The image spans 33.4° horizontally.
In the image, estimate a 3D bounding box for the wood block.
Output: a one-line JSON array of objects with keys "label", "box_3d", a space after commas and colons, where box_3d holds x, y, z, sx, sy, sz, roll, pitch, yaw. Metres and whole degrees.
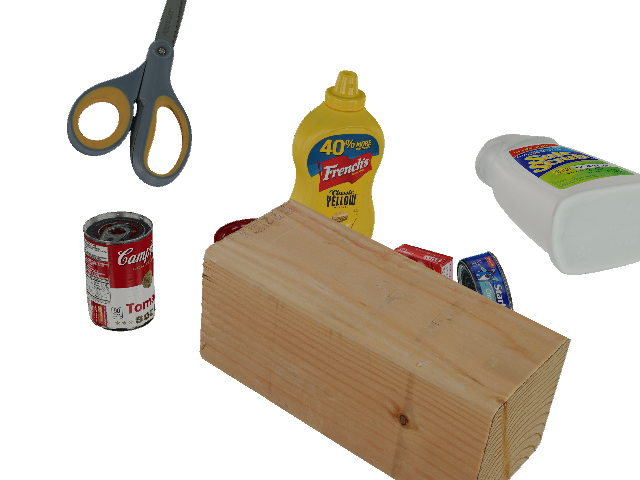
[{"label": "wood block", "box_3d": [0.032, 0.067, 0.652, 0.206, 0.091, 0.090, 28, 40, 28]}]

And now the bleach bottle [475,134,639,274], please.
[{"label": "bleach bottle", "box_3d": [0.189, -0.046, 0.908, 0.102, 0.068, 0.251, -11, 20, -11]}]

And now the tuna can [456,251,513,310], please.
[{"label": "tuna can", "box_3d": [0.174, 0.057, 1.133, 0.033, 0.086, 0.086, -14, 1, -6]}]

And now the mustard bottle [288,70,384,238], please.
[{"label": "mustard bottle", "box_3d": [0.017, -0.083, 1.108, 0.096, 0.192, 0.058, -4, 30, -19]}]

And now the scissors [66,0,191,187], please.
[{"label": "scissors", "box_3d": [-0.136, -0.131, 0.778, 0.096, 0.202, 0.016, 3, -26, -19]}]

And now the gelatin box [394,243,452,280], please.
[{"label": "gelatin box", "box_3d": [0.130, 0.055, 1.361, 0.073, 0.089, 0.030, 18, 34, 35]}]

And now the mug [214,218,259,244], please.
[{"label": "mug", "box_3d": [-0.035, 0.040, 0.889, 0.117, 0.081, 0.093, 16, 26, 18]}]

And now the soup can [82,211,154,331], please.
[{"label": "soup can", "box_3d": [-0.200, 0.031, 1.067, 0.068, 0.102, 0.068, 2, 26, -1]}]
